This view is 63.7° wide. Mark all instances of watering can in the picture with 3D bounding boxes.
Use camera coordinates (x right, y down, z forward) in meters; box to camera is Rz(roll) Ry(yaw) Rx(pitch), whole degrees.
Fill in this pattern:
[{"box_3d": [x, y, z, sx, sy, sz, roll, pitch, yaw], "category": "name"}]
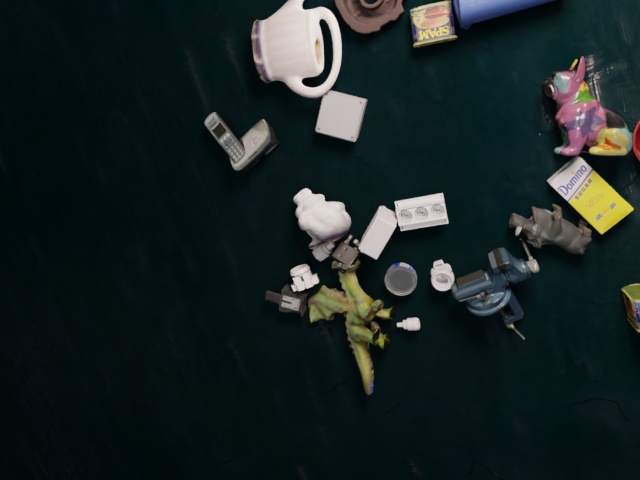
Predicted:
[{"box_3d": [-0.062, -0.518, 1.258, 0.224, 0.105, 0.345, -5, 97, 16], "category": "watering can"}]

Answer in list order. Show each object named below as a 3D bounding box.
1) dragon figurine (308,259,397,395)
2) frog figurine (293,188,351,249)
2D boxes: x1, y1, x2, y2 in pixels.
[{"box_3d": [0.076, 0.226, 1.454, 0.244, 0.123, 0.405, 19, 109, 27], "category": "dragon figurine"}, {"box_3d": [0.004, -0.069, 1.364, 0.138, 0.122, 0.159, -22, 92, -14], "category": "frog figurine"}]
